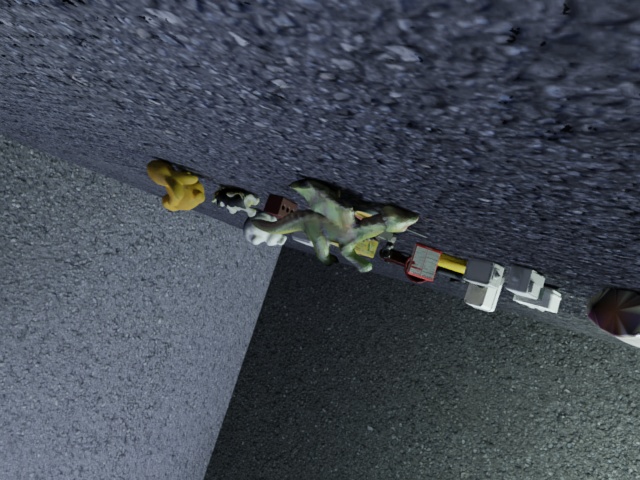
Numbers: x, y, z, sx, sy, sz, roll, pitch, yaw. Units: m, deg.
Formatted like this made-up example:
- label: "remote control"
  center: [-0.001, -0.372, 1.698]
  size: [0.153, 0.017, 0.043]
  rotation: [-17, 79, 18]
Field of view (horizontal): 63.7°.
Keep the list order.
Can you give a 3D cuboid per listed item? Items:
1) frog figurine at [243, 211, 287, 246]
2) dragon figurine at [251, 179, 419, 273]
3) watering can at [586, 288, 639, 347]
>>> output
- label: "frog figurine"
  center: [-0.212, -0.031, 1.982]
  size: [0.161, 0.139, 0.120]
  rotation: [36, 152, 22]
- label: "dragon figurine"
  center: [0.003, -0.055, 1.096]
  size: [0.411, 0.125, 0.237]
  rotation: [11, 147, 19]
- label: "watering can"
  center: [0.690, 0.180, 1.153]
  size: [0.223, 0.104, 0.347]
  rotation: [21, 174, -20]
